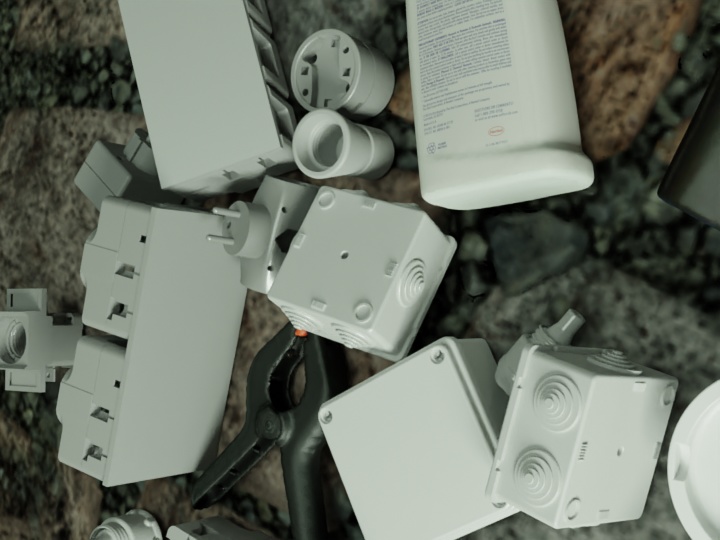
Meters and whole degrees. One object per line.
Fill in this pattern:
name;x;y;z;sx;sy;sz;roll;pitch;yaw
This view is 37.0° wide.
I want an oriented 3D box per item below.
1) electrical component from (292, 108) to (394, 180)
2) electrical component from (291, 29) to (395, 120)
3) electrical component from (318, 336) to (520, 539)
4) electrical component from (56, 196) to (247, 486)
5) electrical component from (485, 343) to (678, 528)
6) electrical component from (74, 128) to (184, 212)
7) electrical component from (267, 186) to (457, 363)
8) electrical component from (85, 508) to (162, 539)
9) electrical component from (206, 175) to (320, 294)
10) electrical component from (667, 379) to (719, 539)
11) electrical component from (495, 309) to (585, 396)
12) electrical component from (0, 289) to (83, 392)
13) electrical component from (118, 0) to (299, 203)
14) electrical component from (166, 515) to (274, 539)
electrical component;-0.007;-0.078;0.696;0.044;0.065;0.044;-1;88;33
electrical component;-0.010;-0.127;0.711;0.055;0.047;0.055;-2;87;33
electrical component;0.044;0.111;0.659;0.109;0.056;0.108;-32;71;28
electrical component;-0.143;0.047;0.757;0.060;0.105;0.186;14;96;33
electrical component;0.123;0.090;0.584;0.048;0.100;0.099;20;99;46
electrical component;-0.159;-0.079;0.796;0.047;0.066;0.076;45;111;27
electrical component;0.000;0.000;0.680;0.100;0.048;0.099;17;75;33
electrical component;-0.182;0.205;0.801;0.048;0.062;0.048;-2;86;34
electrical component;-0.067;-0.025;0.726;0.043;0.079;0.077;24;102;53
electrical component;0.218;0.101;0.542;0.108;0.060;0.108;-2;87;34
electrical component;0.109;0.049;0.633;0.035;0.035;0.061;46;109;26
electrical component;-0.256;0.055;0.856;0.042;0.064;0.081;0;88;32
electrical component;-0.103;-0.133;0.754;0.089;0.062;0.150;-18;78;13
electrical component;-0.087;0.211;0.742;0.089;0.056;0.050;21;100;33
